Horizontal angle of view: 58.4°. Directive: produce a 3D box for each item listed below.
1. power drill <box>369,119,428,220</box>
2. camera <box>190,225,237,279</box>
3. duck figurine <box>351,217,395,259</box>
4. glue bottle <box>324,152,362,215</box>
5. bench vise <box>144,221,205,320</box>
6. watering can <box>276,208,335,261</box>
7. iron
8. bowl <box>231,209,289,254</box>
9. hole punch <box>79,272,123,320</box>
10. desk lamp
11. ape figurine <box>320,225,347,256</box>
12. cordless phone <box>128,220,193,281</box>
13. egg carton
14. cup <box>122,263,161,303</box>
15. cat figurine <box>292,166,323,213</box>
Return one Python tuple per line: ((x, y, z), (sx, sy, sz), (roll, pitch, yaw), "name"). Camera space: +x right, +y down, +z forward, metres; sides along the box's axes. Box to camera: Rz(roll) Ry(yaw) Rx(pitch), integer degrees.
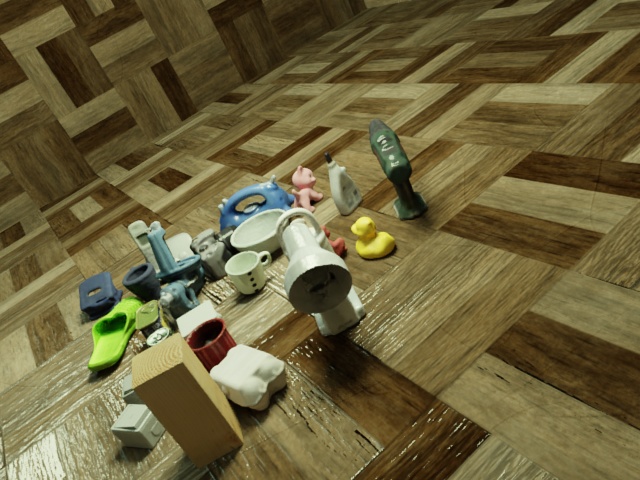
((0.179, -0.163, 1.350), (0.075, 0.209, 0.229), (-24, 28, 6), "power drill")
((-0.270, 0.016, 1.550), (0.137, 0.101, 0.142), (-36, 29, -17), "camera")
((0.113, -0.011, 1.283), (0.104, 0.086, 0.078), (9, 44, 48), "duck figurine")
((0.051, -0.153, 1.482), (0.037, 0.173, 0.078), (6, 42, 46), "glue bottle")
((-0.356, 0.069, 1.407), (0.121, 0.220, 0.207), (-28, 28, -2), "bench vise")
((-0.033, 0.014, 1.250), (0.101, 0.194, 0.172), (-36, 29, -17), "watering can")
((-0.199, -0.087, 1.617), (0.258, 0.142, 0.118), (-19, 29, 15), "iron")
((-0.147, -0.006, 1.509), (0.167, 0.075, 0.167), (-20, 29, 12), "bowl")
((-0.627, 0.157, 1.629), (0.108, 0.091, 0.101), (-26, 28, 2), "hole punch")
((-0.001, 0.080, 1.091), (0.118, 0.214, 0.203), (-27, 28, 0), "desk lamp")
((0.012, 0.005, 1.336), (0.076, 0.092, 0.077), (-43, 32, -26), "ape figurine")
((-0.440, 0.011, 1.614), (0.147, 0.185, 0.094), (-31, 28, -8), "cordless phone")
((-0.136, 0.256, 1.066), (0.149, 0.069, 0.107), (5, 42, 45), "egg carton")
((-0.477, 0.121, 1.557), (0.092, 0.095, 0.117), (-38, 30, -19), "cup")
((-0.048, -0.150, 1.621), (0.067, 0.118, 0.128), (-10, 33, 29), "cat figurine")
